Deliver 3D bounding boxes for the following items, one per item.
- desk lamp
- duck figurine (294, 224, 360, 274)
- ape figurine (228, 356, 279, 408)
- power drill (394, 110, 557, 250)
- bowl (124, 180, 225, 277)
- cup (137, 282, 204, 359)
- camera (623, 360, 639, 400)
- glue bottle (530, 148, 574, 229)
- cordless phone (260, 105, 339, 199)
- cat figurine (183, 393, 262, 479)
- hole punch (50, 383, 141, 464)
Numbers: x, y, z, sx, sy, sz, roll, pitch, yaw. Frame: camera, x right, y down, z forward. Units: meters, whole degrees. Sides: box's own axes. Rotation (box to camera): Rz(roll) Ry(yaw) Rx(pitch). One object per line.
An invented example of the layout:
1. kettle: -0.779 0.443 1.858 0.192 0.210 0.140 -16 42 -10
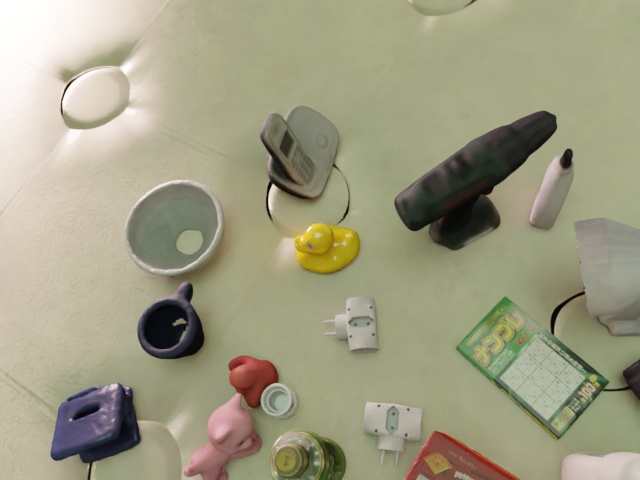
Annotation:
1. desk lamp: 0.409 0.045 0.722 0.203 0.214 0.118 -3 68 9
2. duck figurine: 0.008 0.003 0.882 0.104 0.086 0.077 -13 66 5
3. ape figurine: -0.102 0.199 0.819 0.076 0.092 0.078 -13 66 5
4. power drill: 0.214 -0.071 0.808 0.229 0.209 0.075 -30 66 -2
5. bowl: -0.225 -0.010 0.935 0.167 0.075 0.167 -4 68 9
6. cup: -0.209 0.128 0.865 0.091 0.095 0.118 13 71 15
7. camera: 0.465 0.195 0.713 0.143 0.101 0.136 -32 66 -3
8. glue bottle: 0.334 -0.082 0.810 0.037 0.173 0.078 17 72 17
9. cordless phone: -0.037 -0.162 0.903 0.094 0.185 0.148 10 70 14
10. cat figurine: -0.133 0.274 0.779 0.128 0.118 0.067 -45 67 -9
11. hole punch: -0.332 0.264 0.834 0.108 0.091 0.101 -21 66 1
